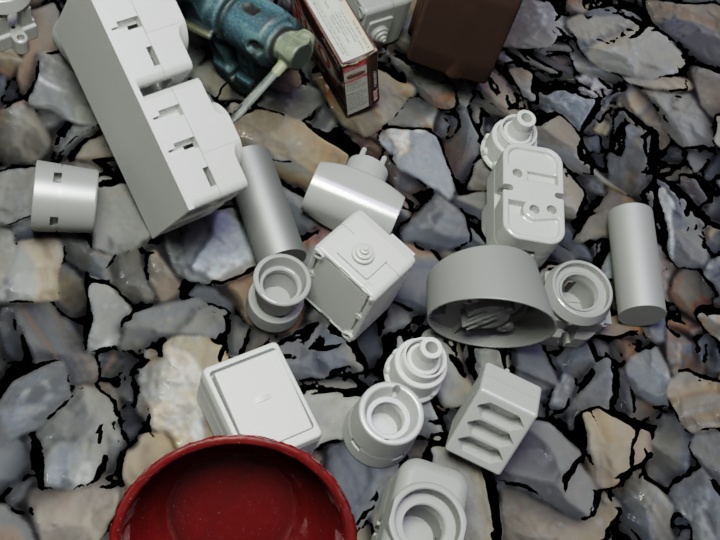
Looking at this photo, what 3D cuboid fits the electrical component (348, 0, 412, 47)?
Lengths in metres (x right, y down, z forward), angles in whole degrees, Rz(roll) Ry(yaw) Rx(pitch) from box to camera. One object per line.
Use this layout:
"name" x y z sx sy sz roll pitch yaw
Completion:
"electrical component" 0.007 -0.249 0.994 0.061 0.061 0.096 -22 70 -23

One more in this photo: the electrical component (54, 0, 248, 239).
"electrical component" -0.160 -0.130 0.831 0.060 0.105 0.186 -26 92 -27

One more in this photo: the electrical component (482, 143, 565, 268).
"electrical component" 0.139 -0.052 0.922 0.054 0.059 0.095 9 61 -9

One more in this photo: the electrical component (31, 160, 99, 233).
"electrical component" -0.230 -0.055 0.838 0.047 0.055 0.055 5 61 -15

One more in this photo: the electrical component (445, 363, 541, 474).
"electrical component" 0.106 0.104 0.832 0.047 0.065 0.076 26 30 1

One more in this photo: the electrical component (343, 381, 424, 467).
"electrical component" 0.019 0.115 0.810 0.055 0.047 0.055 6 61 -11

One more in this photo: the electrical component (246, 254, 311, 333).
"electrical component" -0.064 0.019 0.837 0.045 0.055 0.045 6 61 -11

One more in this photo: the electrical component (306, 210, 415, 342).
"electrical component" 0.000 0.000 0.839 0.062 0.096 0.061 42 61 10

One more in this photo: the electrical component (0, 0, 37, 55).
"electrical component" -0.301 -0.224 0.908 0.048 0.055 0.066 -30 73 -26

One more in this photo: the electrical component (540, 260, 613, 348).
"electrical component" 0.174 0.027 0.890 0.078 0.057 0.058 6 61 -11

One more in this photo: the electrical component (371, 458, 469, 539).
"electrical component" 0.041 0.188 0.770 0.054 0.059 0.095 19 60 -3

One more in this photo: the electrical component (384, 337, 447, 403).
"electrical component" 0.047 0.072 0.832 0.048 0.062 0.048 6 61 -11

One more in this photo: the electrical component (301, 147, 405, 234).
"electrical component" 0.000 -0.070 0.906 0.077 0.044 0.079 23 59 -1

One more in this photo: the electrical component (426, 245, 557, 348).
"electrical component" 0.101 0.026 0.850 0.099 0.099 0.064 2 56 -12

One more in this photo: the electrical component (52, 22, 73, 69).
"electrical component" -0.227 -0.192 0.911 0.055 0.055 0.047 -34 71 -27

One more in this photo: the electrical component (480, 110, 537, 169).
"electrical component" 0.137 -0.117 0.955 0.048 0.062 0.048 6 61 -11

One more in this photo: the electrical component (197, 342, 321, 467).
"electrical component" -0.071 0.110 0.783 0.062 0.061 0.096 -20 69 -23
